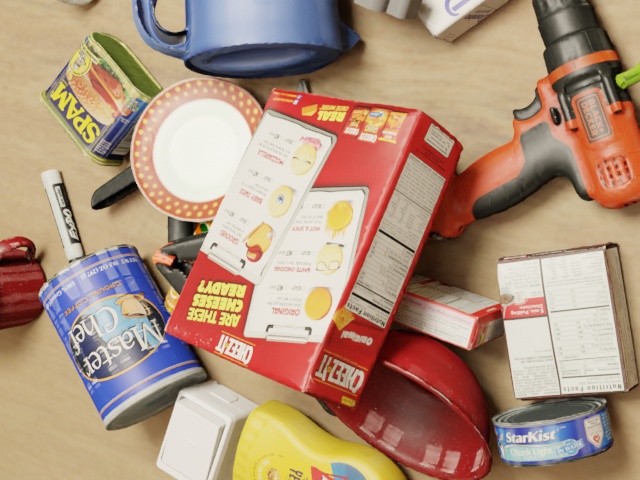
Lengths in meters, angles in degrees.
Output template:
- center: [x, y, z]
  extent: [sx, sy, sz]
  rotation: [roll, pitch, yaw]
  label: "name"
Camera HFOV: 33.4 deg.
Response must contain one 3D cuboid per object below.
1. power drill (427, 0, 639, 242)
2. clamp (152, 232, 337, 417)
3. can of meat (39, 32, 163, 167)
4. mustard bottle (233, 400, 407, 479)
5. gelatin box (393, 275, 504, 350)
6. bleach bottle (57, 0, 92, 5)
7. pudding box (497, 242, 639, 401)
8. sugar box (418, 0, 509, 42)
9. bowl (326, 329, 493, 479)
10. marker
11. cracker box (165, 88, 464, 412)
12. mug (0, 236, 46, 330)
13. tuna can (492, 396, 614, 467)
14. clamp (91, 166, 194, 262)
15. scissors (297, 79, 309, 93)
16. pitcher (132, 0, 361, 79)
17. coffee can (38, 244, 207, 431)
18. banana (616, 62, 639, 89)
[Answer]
- center: [0.144, -0.090, 0.817]
  extent: [0.188, 0.057, 0.184]
  rotation: [-22, 78, 29]
  label: "power drill"
- center: [-0.043, 0.056, 0.906]
  extent: [0.210, 0.036, 0.165]
  rotation: [14, 106, 10]
  label: "clamp"
- center: [-0.203, -0.134, 1.010]
  extent: [0.084, 0.057, 0.102]
  rotation: [-47, 71, 20]
  label: "can of meat"
- center: [0.019, 0.215, 0.903]
  extent: [0.192, 0.058, 0.096]
  rotation: [22, 110, 26]
  label: "mustard bottle"
- center: [0.095, 0.056, 0.843]
  extent: [0.089, 0.073, 0.030]
  rotation: [18, 102, 27]
  label: "gelatin box"
- center: [-0.279, -0.350, 1.037]
  extent: [0.103, 0.068, 0.251]
  rotation: [-43, 70, 23]
  label: "bleach bottle"
- center: [0.187, 0.063, 0.813]
  extent: [0.090, 0.039, 0.113]
  rotation: [-9, 91, 28]
  label: "pudding box"
- center: [0.140, -0.240, 0.817]
  extent: [0.176, 0.048, 0.093]
  rotation: [-33, 77, 25]
  label: "sugar box"
- center: [0.074, 0.121, 0.842]
  extent: [0.162, 0.055, 0.162]
  rotation: [27, 150, 17]
  label: "bowl"
- center: [-0.252, -0.011, 1.064]
  extent: [0.020, 0.020, 0.121]
  rotation: [-22, 82, 28]
  label: "marker"
- center: [-0.005, 0.001, 0.802]
  extent: [0.164, 0.072, 0.213]
  rotation: [16, 81, 45]
  label: "cracker box"
- center: [-0.325, 0.042, 1.072]
  extent: [0.093, 0.081, 0.117]
  rotation: [43, 112, 20]
  label: "mug"
- center: [0.174, 0.143, 0.797]
  extent: [0.086, 0.086, 0.034]
  rotation: [-12, 89, 29]
  label: "tuna can"
- center: [-0.145, -0.071, 0.989]
  extent: [0.120, 0.039, 0.171]
  rotation: [25, 99, 17]
  label: "clamp"
- center: [-0.016, -0.030, 0.933]
  extent: [0.096, 0.016, 0.202]
  rotation: [-26, 80, 27]
  label: "scissors"
- center: [-0.063, -0.259, 0.878]
  extent: [0.145, 0.149, 0.243]
  rotation: [-6, 87, 30]
  label: "pitcher"
- center: [-0.182, 0.090, 0.983]
  extent: [0.103, 0.102, 0.140]
  rotation: [-38, 75, 25]
  label: "coffee can"
- center: [0.253, -0.202, 0.750]
  extent: [0.069, 0.037, 0.198]
  rotation: [5, 88, -14]
  label: "banana"
